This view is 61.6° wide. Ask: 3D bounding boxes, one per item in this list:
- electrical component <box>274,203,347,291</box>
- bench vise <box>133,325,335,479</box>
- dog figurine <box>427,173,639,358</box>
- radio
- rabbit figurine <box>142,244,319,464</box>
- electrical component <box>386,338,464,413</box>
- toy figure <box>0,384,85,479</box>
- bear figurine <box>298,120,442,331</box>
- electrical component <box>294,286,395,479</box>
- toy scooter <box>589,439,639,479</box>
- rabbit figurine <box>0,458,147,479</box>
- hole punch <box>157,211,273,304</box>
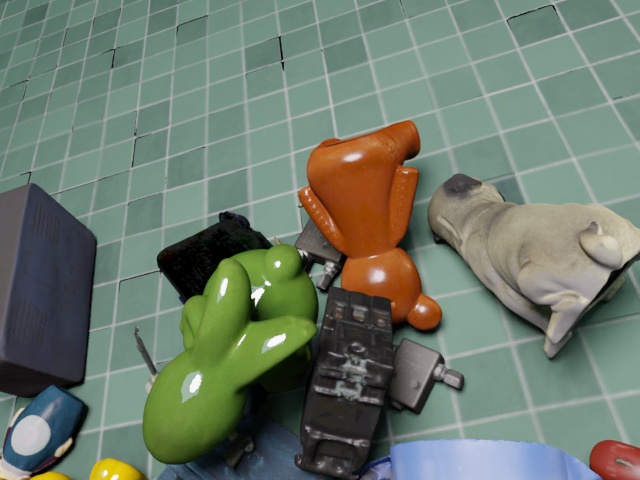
[{"bbox_3d":[0.000,-0.003,0.602,0.078,0.045,0.102,25,70,32],"label":"electrical component"},{"bbox_3d":[-0.117,0.213,0.462,0.224,0.128,0.240,29,60,22],"label":"bench vise"},{"bbox_3d":[0.168,-0.010,0.476,0.121,0.172,0.191,-37,61,-17],"label":"dog figurine"},{"bbox_3d":[-0.339,0.060,0.633,0.073,0.131,0.230,-17,56,10],"label":"radio"},{"bbox_3d":[-0.061,0.090,0.411,0.121,0.159,0.170,35,41,-3],"label":"rabbit figurine"},{"bbox_3d":[0.084,0.129,0.504,0.094,0.021,0.063,18,68,32],"label":"electrical component"},{"bbox_3d":[-0.315,0.229,0.566,0.064,0.057,0.154,21,69,31],"label":"toy figure"},{"bbox_3d":[0.057,-0.010,0.544,0.120,0.195,0.132,-13,15,22],"label":"bear figurine"},{"bbox_3d":[0.021,0.108,0.451,0.058,0.114,0.134,14,21,-1],"label":"electrical component"},{"bbox_3d":[0.274,0.173,0.341,0.184,0.135,0.075,19,66,27],"label":"toy scooter"},{"bbox_3d":[-0.248,0.261,0.453,0.122,0.173,0.162,-4,54,13],"label":"rabbit figurine"},{"bbox_3d":[-0.100,0.047,0.593,0.116,0.092,0.142,-30,48,-23],"label":"hole punch"}]
